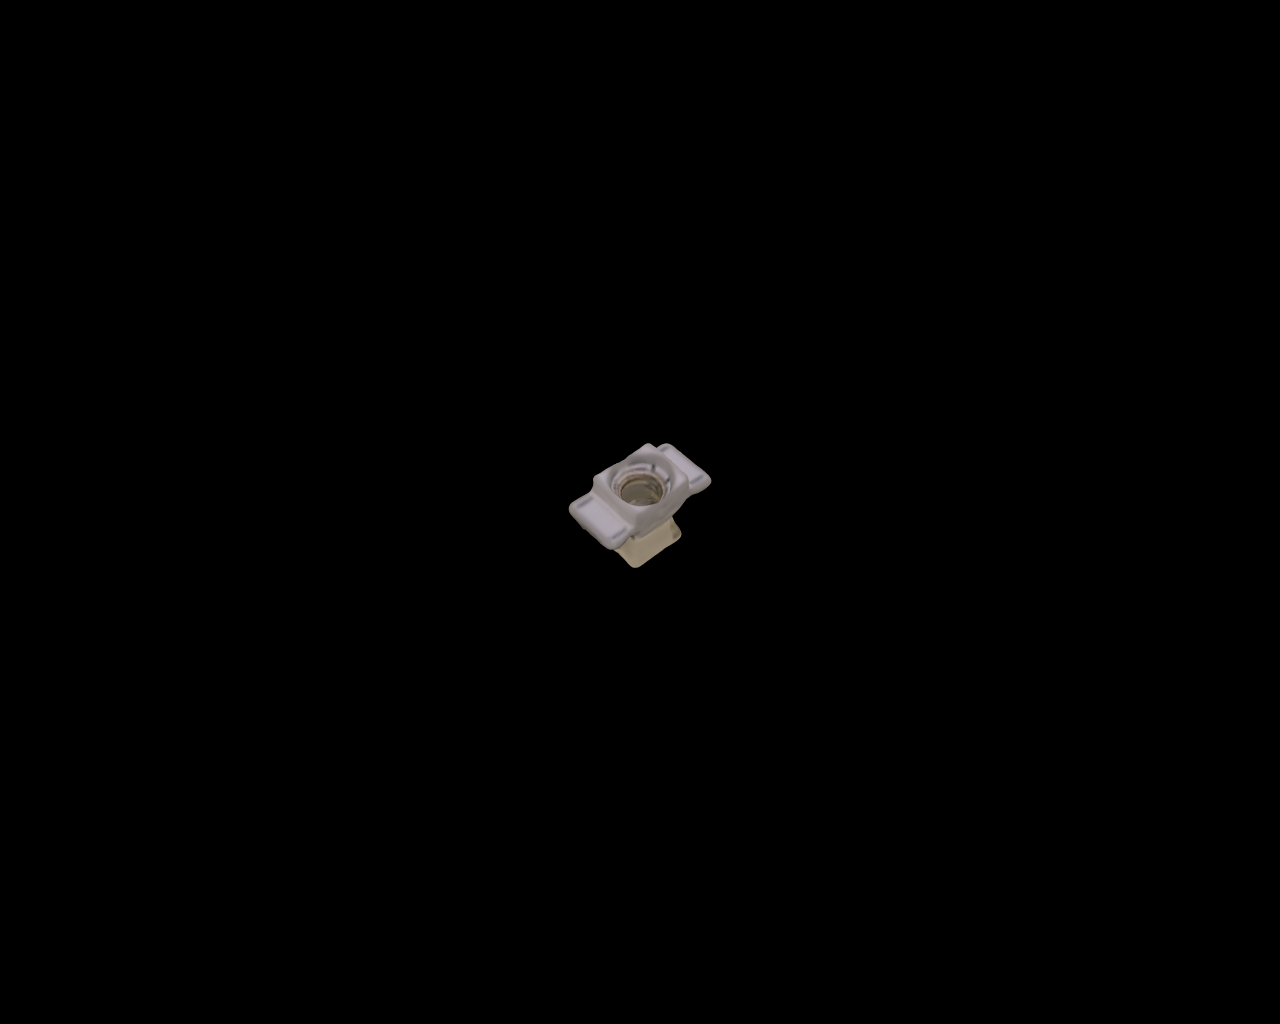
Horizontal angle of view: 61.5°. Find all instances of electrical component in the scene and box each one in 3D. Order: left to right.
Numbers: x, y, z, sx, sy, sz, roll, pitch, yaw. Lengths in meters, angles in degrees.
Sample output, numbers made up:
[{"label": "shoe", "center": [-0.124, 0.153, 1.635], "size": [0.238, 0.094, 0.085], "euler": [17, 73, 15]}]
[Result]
[{"label": "electrical component", "center": [0.001, -0.003, 0.650], "size": [0.081, 0.063, 0.042], "euler": [-33, 58, -24]}]
